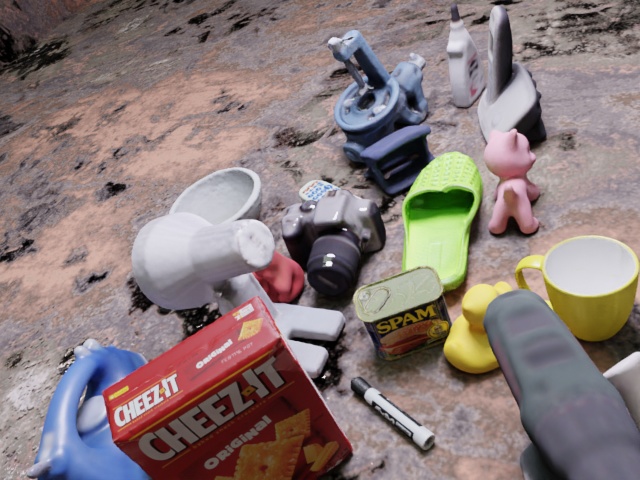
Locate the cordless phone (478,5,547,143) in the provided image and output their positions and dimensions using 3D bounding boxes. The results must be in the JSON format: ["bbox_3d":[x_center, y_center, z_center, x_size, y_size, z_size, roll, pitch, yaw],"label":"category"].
[{"bbox_3d":[0.279,-0.244,0.865,0.094,0.185,0.147,-15,40,12],"label":"cordless phone"}]

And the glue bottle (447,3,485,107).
[{"bbox_3d":[0.242,-0.319,0.977,0.037,0.173,0.078,10,51,36],"label":"glue bottle"}]

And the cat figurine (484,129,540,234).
[{"bbox_3d":[0.252,-0.089,0.762,0.067,0.118,0.128,-5,44,24],"label":"cat figurine"}]

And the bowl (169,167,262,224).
[{"bbox_3d":[-0.163,-0.043,0.961,0.167,0.075,0.167,-14,41,13],"label":"bowl"}]

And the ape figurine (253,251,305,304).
[{"bbox_3d":[-0.065,0.046,0.798,0.076,0.092,0.077,-32,40,-8],"label":"ape figurine"}]

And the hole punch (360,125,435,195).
[{"bbox_3d":[0.119,-0.141,0.910,0.108,0.091,0.100,-29,39,-5],"label":"hole punch"}]

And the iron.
[{"bbox_3d":[-0.273,0.206,0.691,0.118,0.142,0.258,-19,40,8],"label":"iron"}]

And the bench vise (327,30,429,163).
[{"bbox_3d":[0.088,-0.269,0.965,0.121,0.220,0.208,8,50,34],"label":"bench vise"}]

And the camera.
[{"bbox_3d":[0.007,0.003,0.801,0.142,0.101,0.137,-5,43,23],"label":"camera"}]

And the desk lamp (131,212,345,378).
[{"bbox_3d":[-0.101,0.057,0.709,0.202,0.214,0.118,2,47,30],"label":"desk lamp"}]

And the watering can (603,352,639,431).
[{"bbox_3d":[0.285,0.154,0.416,0.172,0.194,0.101,18,56,40],"label":"watering can"}]

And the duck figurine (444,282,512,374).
[{"bbox_3d":[0.177,0.089,0.629,0.105,0.086,0.077,-37,41,-14],"label":"duck figurine"}]

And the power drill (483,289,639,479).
[{"bbox_3d":[0.196,0.158,0.447,0.075,0.209,0.229,-20,40,7],"label":"power drill"}]
